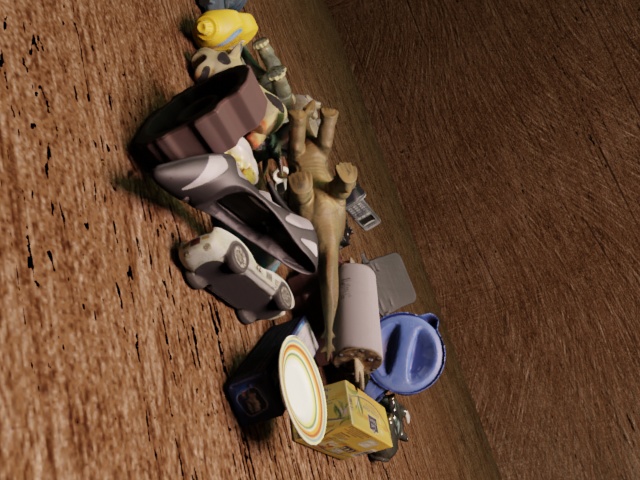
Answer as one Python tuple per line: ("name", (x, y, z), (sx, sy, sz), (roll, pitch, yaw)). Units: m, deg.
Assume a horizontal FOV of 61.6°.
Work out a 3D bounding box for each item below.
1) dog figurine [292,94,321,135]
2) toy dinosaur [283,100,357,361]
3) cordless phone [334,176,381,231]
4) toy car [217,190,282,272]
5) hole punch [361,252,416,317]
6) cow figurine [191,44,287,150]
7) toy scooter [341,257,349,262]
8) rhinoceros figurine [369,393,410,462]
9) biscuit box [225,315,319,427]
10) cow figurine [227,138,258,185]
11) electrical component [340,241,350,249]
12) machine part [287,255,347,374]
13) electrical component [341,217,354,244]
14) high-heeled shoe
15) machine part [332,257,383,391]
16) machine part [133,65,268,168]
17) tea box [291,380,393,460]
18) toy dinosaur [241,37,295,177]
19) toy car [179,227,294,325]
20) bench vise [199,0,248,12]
("dog figurine", (-0.035, -0.215, 1.212), (0.172, 0.121, 0.190), (38, 36, -56))
("toy dinosaur", (-0.005, -0.051, 0.871), (0.198, 0.105, 0.471), (99, -10, -54))
("cordless phone", (0.054, -0.056, 1.235), (0.184, 0.147, 0.089), (42, 21, -53))
("toy car", (-0.091, -0.016, 0.797), (0.109, 0.103, 0.162), (42, 32, -58))
("hole punch", (0.109, 0.093, 1.053), (0.116, 0.092, 0.142), (-13, 82, -44))
("cow figurine", (-0.140, -0.256, 0.914), (0.195, 0.085, 0.127), (41, 50, 4))
("toy scooter", (0.058, 0.097, 1.182), (0.135, 0.075, 0.183), (-78, 143, -78))
("rhinoceros figurine", (0.137, 0.367, 1.071), (0.112, 0.073, 0.190), (66, 16, 0))
("biscuit box", (-0.058, 0.168, 0.724), (0.059, 0.063, 0.202), (67, 16, -6))
("cow figurine", (-0.154, -0.164, 0.851), (0.098, 0.068, 0.167), (-88, 155, -67))
("electrical component", (0.024, 0.001, 1.202), (0.119, 0.075, 0.048), (38, 33, -65))
("machine part", (0.028, 0.131, 1.013), (0.201, 0.087, 0.201), (67, 17, -5))
("electrical component", (-0.002, -0.003, 1.042), (0.058, 0.115, 0.134), (63, 16, 0))
("high-heeled shoe", (-0.092, -0.019, 0.652), (0.248, 0.086, 0.145), (-1, 64, -57))
("machine part", (0.056, 0.121, 0.852), (0.079, 0.079, 0.243), (54, 26, -39))
("machine part", (-0.148, -0.152, 0.681), (0.056, 0.179, 0.179), (58, 18, -33))
("tea box", (0.035, 0.278, 0.818), (0.169, 0.098, 0.068), (51, 24, -50))
("toy dinosaur", (-0.106, -0.286, 1.103), (0.405, 0.131, 0.191), (-99, 172, -51))
("toy car", (-0.104, 0.054, 0.706), (0.201, 0.073, 0.056), (48, 25, -49))
("bench vise", (-0.197, -0.569, 1.124), (0.240, 0.129, 0.223), (-22, 97, -57))
